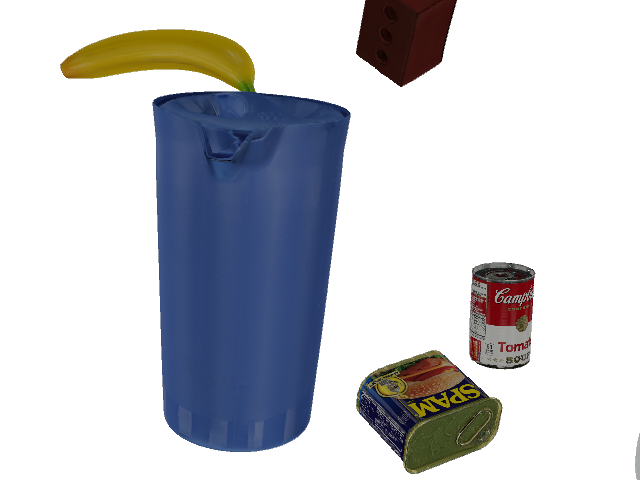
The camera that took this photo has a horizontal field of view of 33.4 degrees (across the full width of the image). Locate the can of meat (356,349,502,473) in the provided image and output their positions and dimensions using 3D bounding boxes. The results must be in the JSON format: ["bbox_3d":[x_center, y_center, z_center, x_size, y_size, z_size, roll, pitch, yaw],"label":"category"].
[{"bbox_3d":[0.094,0.148,0.944,0.101,0.057,0.084,-14,35,-28],"label":"can of meat"}]

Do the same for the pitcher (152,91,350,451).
[{"bbox_3d":[-0.051,0.016,0.760,0.148,0.243,0.145,-8,20,-36],"label":"pitcher"}]

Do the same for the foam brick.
[{"bbox_3d":[0.067,-0.170,0.831,0.053,0.078,0.051,40,58,22],"label":"foam brick"}]

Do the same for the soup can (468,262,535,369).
[{"bbox_3d":[0.198,0.082,1.170,0.068,0.102,0.068,0,15,0],"label":"soup can"}]

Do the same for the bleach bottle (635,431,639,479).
[{"bbox_3d":[0.280,0.092,0.700,0.103,0.068,0.250,12,24,25],"label":"bleach bottle"}]

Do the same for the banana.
[{"bbox_3d":[-0.140,-0.166,0.978,0.198,0.037,0.069,9,46,17],"label":"banana"}]
